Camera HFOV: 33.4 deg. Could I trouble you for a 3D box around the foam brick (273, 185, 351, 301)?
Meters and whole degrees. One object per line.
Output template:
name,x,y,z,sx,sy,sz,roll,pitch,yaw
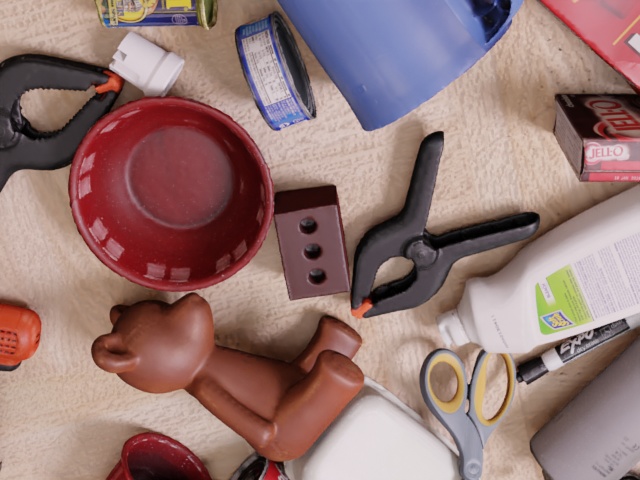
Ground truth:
foam brick,-0.006,0.001,0.870,0.053,0.051,0.078,-9,110,4

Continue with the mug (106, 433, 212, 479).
mug,-0.145,0.234,0.951,0.117,0.093,0.082,15,121,-42

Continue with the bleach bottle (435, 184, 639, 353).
bleach bottle,0.212,0.023,0.868,0.251,0.068,0.102,-23,108,12

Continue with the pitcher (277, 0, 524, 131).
pitcher,0.023,-0.210,0.745,0.149,0.145,0.242,-37,103,8

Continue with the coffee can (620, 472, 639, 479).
coffee can,0.317,0.280,0.941,0.140,0.103,0.103,25,109,-8

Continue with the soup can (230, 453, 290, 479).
soup can,-0.032,0.246,0.955,0.102,0.068,0.069,40,107,-14

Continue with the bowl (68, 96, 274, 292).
bowl,-0.115,-0.042,0.854,0.162,0.055,0.162,1,110,2

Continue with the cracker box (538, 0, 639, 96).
cracker box,0.221,-0.227,0.766,0.213,0.072,0.164,38,108,-13

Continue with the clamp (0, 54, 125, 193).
clamp,-0.251,-0.080,0.853,0.210,0.036,0.164,-14,110,6

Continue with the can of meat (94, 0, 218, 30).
can of meat,-0.123,-0.208,0.791,0.084,0.057,0.102,0,110,5

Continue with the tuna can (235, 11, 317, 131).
tuna can,-0.033,-0.126,0.804,0.034,0.086,0.086,-19,109,10

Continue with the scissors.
scissors,0.111,0.179,0.896,0.096,0.016,0.201,22,76,-14

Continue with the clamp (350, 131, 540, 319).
clamp,0.094,0.006,0.877,0.120,0.039,0.172,33,115,-6

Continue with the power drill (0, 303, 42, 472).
power drill,-0.342,0.129,0.924,0.184,0.057,0.188,11,111,-3

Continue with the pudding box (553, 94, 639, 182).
pudding box,0.229,-0.078,0.800,0.090,0.113,0.039,1,112,0

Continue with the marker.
marker,0.222,0.091,0.916,0.121,0.020,0.020,-31,107,12
